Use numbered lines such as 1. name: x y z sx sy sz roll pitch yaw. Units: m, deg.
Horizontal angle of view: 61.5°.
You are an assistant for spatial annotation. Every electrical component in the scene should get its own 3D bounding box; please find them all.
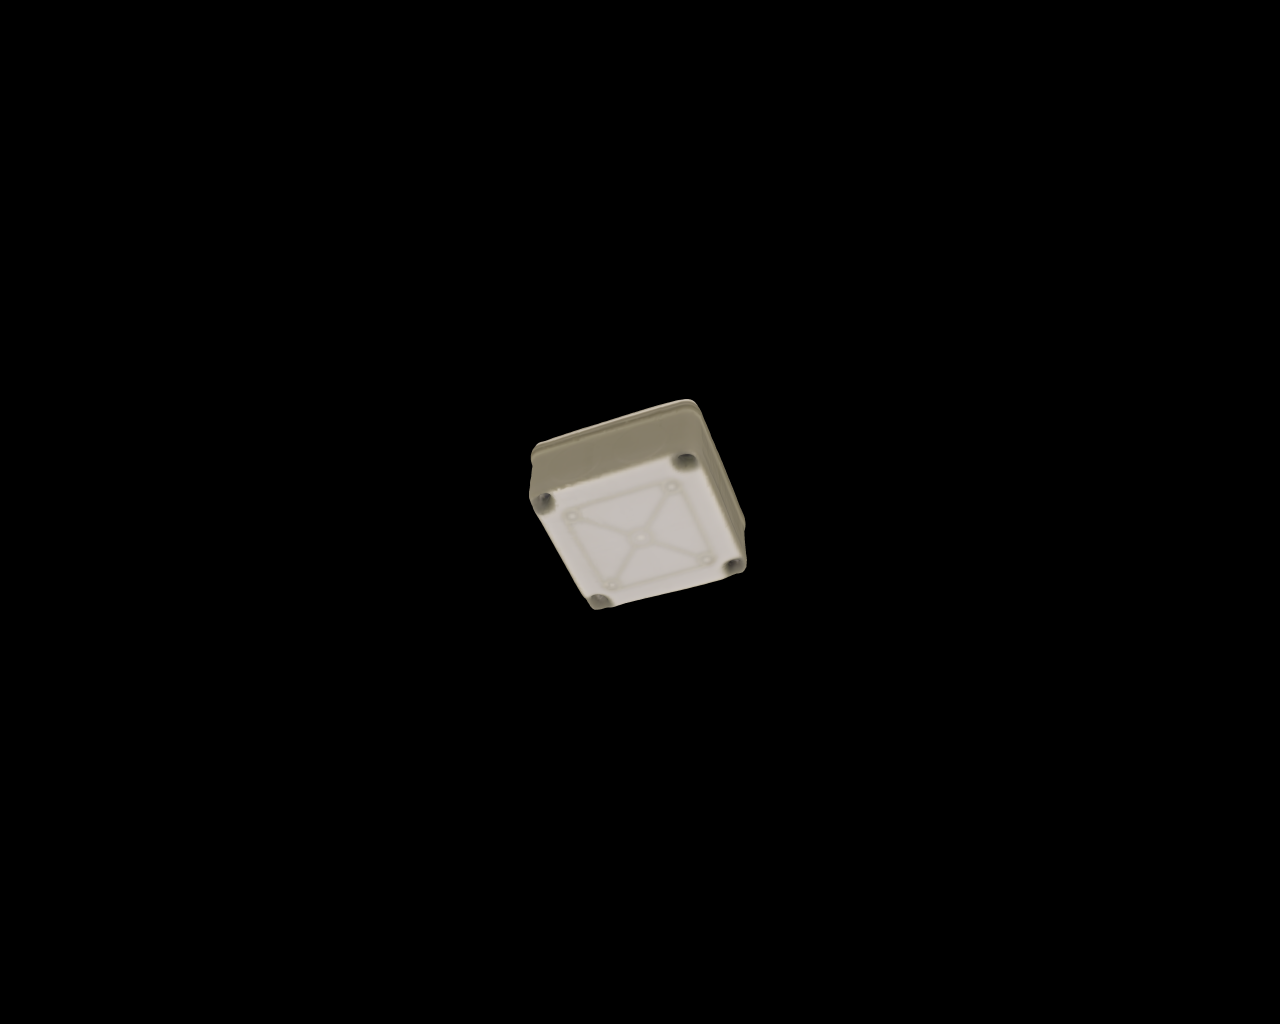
1. electrical component: 0.001 -0.003 0.650 0.109 0.108 0.056 -16 39 13
